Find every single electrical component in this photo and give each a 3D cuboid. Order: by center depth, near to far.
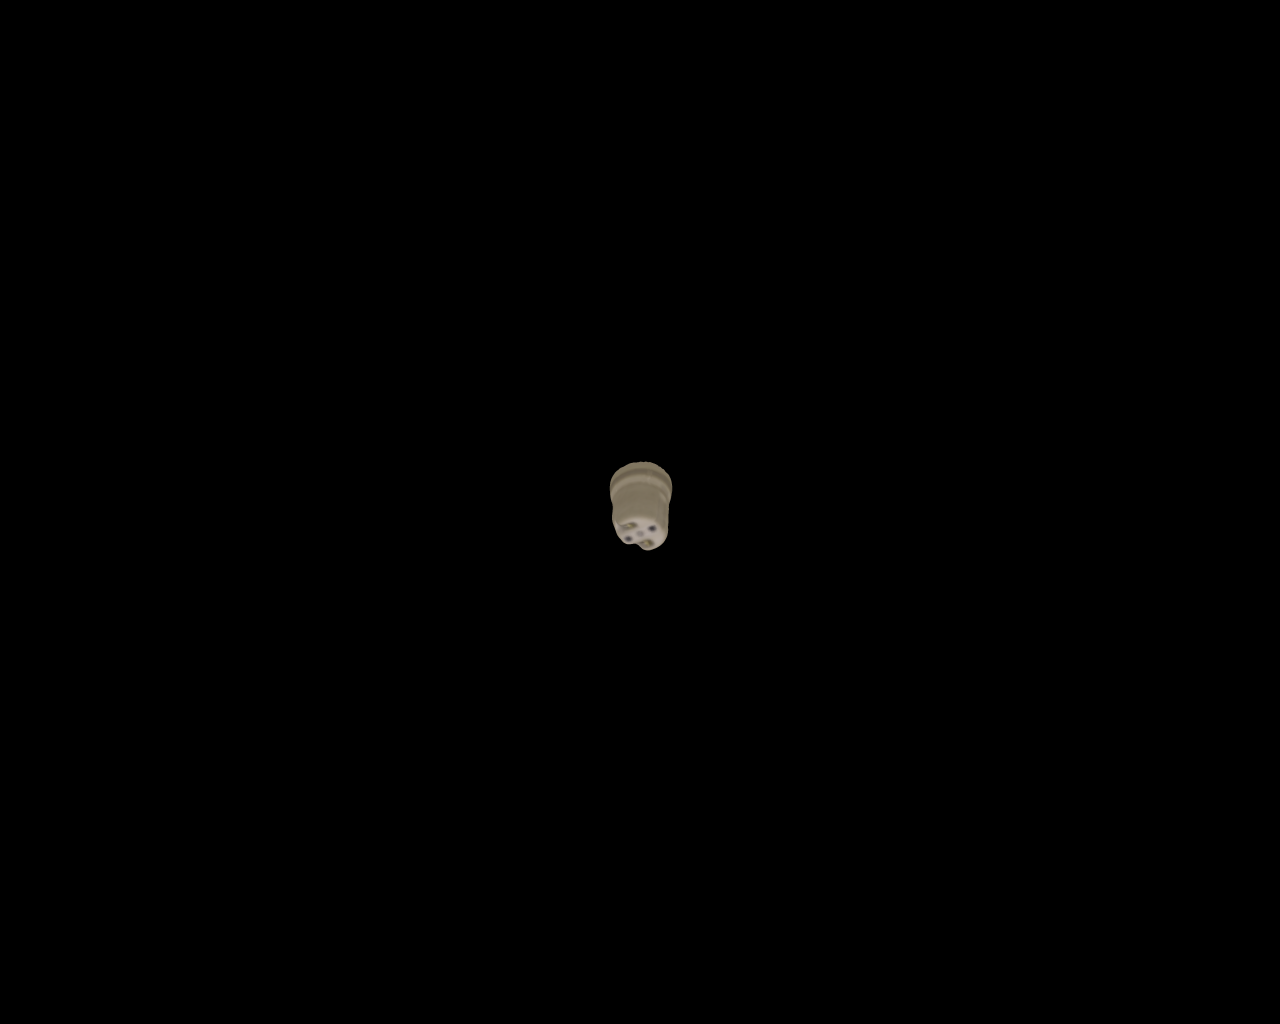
[{"bbox_3d":[0.001,-0.003,0.650,0.040,0.040,0.046,0,45,0],"label":"electrical component"}]
